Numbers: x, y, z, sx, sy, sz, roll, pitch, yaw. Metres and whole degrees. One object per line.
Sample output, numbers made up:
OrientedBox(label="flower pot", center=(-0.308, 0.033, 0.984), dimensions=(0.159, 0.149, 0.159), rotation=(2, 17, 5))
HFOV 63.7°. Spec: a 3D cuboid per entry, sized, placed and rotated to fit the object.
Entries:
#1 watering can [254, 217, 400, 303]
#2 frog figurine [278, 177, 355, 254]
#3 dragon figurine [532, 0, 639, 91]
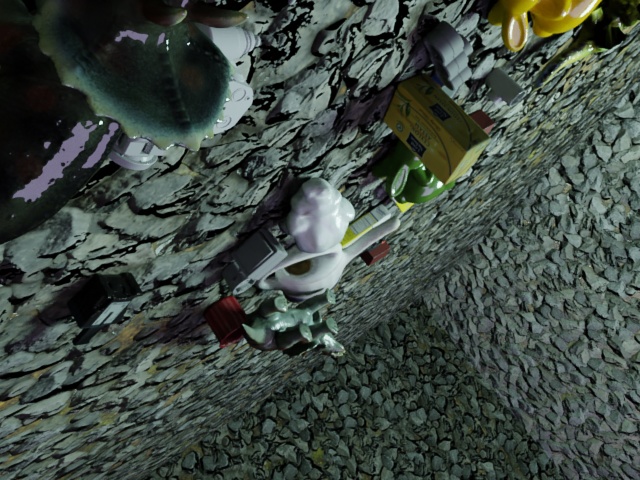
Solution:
OrientedBox(label="watering can", center=(0.017, 0.051, 1.186), dimensions=(0.348, 0.106, 0.220), rotation=(-19, 158, -6))
OrientedBox(label="frog figurine", center=(0.003, -0.048, 0.949), dimensions=(0.138, 0.124, 0.157), rotation=(-7, 162, -22))
OrientedBox(label="dragon figurine", center=(0.635, -0.471, 1.180), dimensions=(0.407, 0.123, 0.243), rotation=(-41, 170, 13))
